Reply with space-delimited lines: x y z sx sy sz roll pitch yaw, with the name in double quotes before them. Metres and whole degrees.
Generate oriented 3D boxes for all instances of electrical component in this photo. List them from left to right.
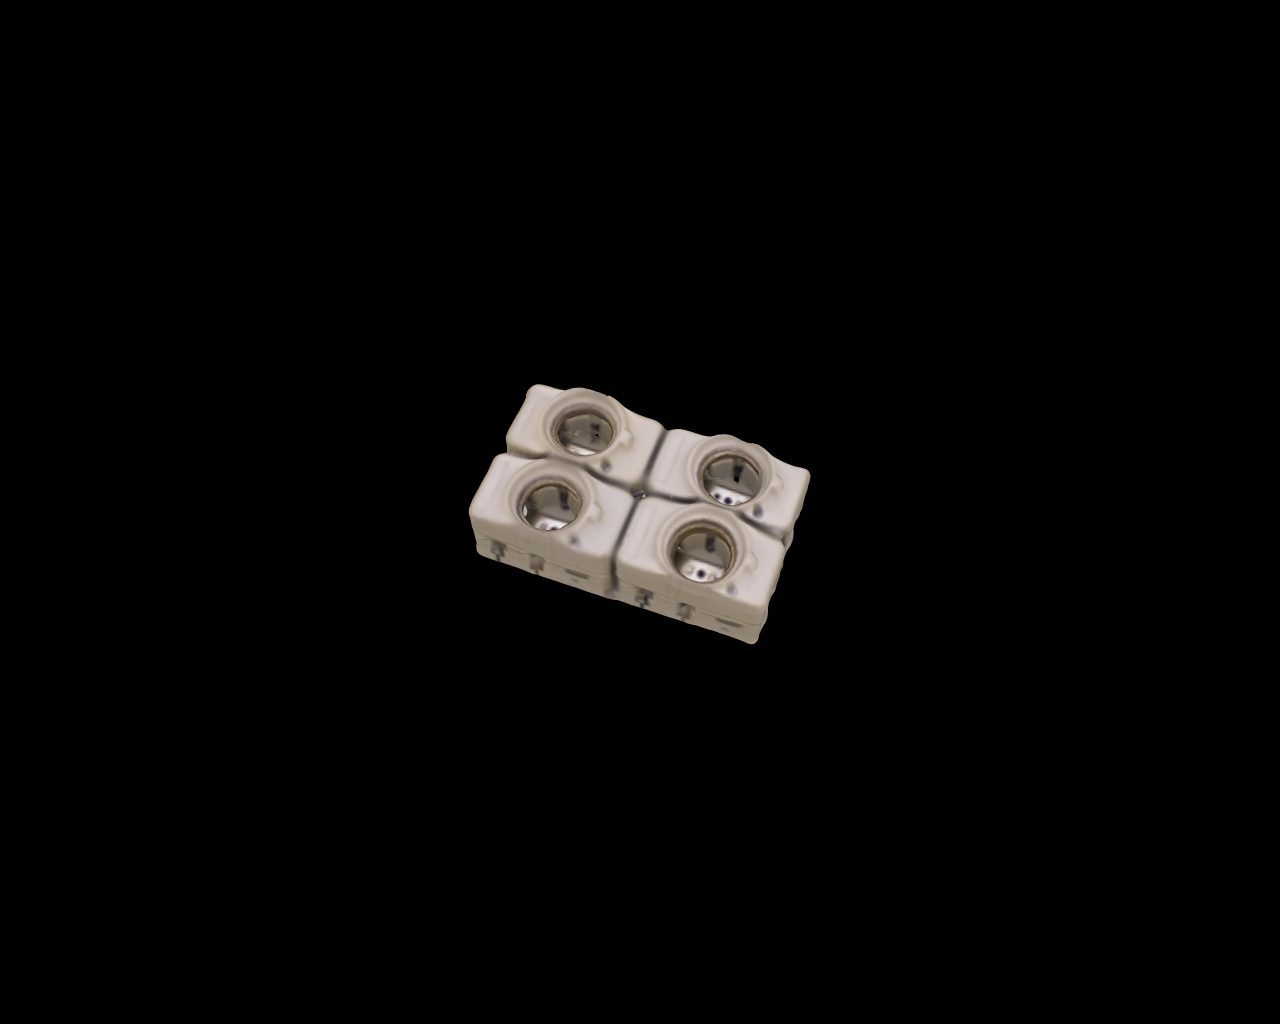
"electrical component" 0.001 -0.003 0.650 0.186 0.105 0.060 18 -28 10
